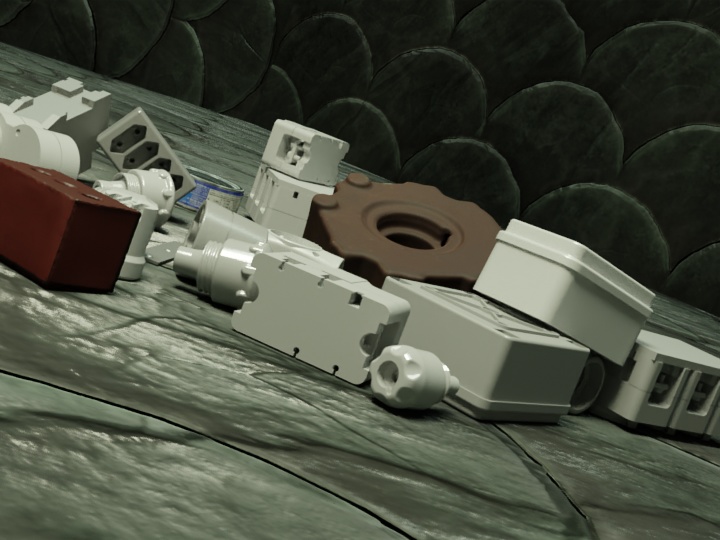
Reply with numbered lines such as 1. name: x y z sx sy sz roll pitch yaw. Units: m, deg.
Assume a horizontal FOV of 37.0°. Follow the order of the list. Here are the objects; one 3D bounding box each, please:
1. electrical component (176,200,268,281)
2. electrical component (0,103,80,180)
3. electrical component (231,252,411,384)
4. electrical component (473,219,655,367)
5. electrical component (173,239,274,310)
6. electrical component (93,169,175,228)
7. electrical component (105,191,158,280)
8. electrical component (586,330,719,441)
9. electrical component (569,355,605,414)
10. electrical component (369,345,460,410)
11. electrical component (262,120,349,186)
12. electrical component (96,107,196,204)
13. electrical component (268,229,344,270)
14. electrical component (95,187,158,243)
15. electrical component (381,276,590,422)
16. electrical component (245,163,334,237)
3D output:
1. electrical component: -0.094 -0.014 0.737 0.047 0.055 0.055 22 7 -16
2. electrical component: -0.285 -0.098 0.823 0.138 0.052 0.074 26 9 35
3. electrical component: -0.021 0.027 0.649 0.089 0.050 0.056 23 8 16
4. electrical component: 0.147 0.016 0.766 0.113 0.057 0.078 28 -1 -40
5. electrical component: -0.088 0.000 0.691 0.062 0.048 0.048 14 7 5
6. electrical component: -0.183 -0.060 0.864 0.062 0.048 0.048 5 16 -39
7. electrical component: -0.149 -0.022 0.670 0.040 0.046 0.040 20 7 -3
8. electrical component: 0.232 0.088 0.848 0.150 0.061 0.089 14 10 -39
9. electrical component: 0.142 0.073 0.780 0.045 0.045 0.055 13 11 -47
10. electrical component: 0.035 0.062 0.609 0.035 0.035 0.061 27 7 41
11. electrical component: -0.060 -0.125 1.142 0.056 0.050 0.089 24 9 22
12. electrical component: -0.191 -0.099 0.961 0.083 0.047 0.075 55 -2 -17
13. electrical component: -0.052 -0.004 0.806 0.077 0.044 0.079 21 8 5
14. electrical component: -0.171 -0.036 0.726 0.062 0.043 0.043 19 7 0
15. electrical component: 0.076 0.052 0.707 0.109 0.056 0.109 27 10 39
16. electrical component: -0.063 -0.061 1.115 0.089 0.061 0.150 19 8 -15
